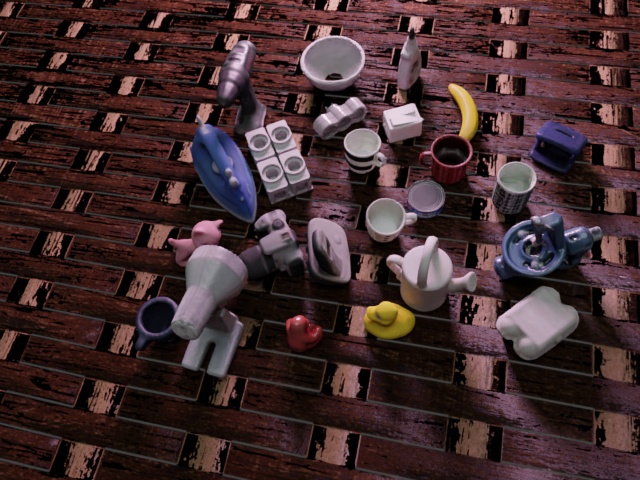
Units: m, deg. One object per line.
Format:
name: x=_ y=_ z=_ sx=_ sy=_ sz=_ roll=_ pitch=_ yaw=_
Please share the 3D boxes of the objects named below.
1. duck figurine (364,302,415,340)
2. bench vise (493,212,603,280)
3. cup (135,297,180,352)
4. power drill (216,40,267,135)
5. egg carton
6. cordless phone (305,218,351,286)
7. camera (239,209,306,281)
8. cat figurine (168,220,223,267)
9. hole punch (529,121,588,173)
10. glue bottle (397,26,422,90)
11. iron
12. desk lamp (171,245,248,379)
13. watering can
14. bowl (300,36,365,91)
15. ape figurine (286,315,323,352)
duck figurine: x=0.140 y=0.154 z=1.152 sx=0.104 sy=0.086 sz=0.077 roll=3 pitch=63 yaw=7
bench vise: x=0.454 y=-0.010 z=1.131 sx=0.207 sy=0.220 sz=0.121 roll=-30 pitch=63 yaw=-10
cup: x=-0.327 y=0.186 z=1.177 sx=0.091 sy=0.095 sz=0.118 roll=24 pitch=67 yaw=17
power drill: x=-0.188 y=-0.353 z=1.381 sx=0.075 sy=0.209 sz=0.229 roll=3 pitch=63 yaw=8
egg carton: x=0.429 y=0.164 z=1.128 sx=0.150 sy=0.069 sz=0.107 roll=-35 pitch=64 yaw=-12
cordless phone: x=0.011 y=0.004 z=1.187 sx=0.094 sy=0.185 sz=0.147 roll=-9 pitch=62 yaw=1
camera: x=-0.116 y=0.019 z=1.240 sx=0.137 sy=0.101 sz=0.143 roll=-24 pitch=63 yaw=-7
cat figurine: x=-0.268 y=0.000 z=1.255 sx=0.128 sy=0.118 sz=0.067 roll=-10 pitch=62 yaw=0
hole punch: x=0.546 y=-0.226 z=1.308 sx=0.108 sy=0.091 sz=0.101 roll=31 pitch=69 yaw=20
glue bottle: x=0.222 y=-0.455 z=1.414 sx=0.037 sy=0.173 sz=0.078 roll=28 pitch=69 yaw=19
iron: x=-0.221 y=-0.168 z=1.325 sx=0.119 sy=0.141 sz=0.257 roll=-28 pitch=63 yaw=-9
desk lamp: x=-0.215 y=0.141 z=1.122 sx=0.117 sy=0.214 sz=0.203 roll=11 pitch=64 yaw=12
watering can: x=0.219 y=0.062 z=1.132 sx=0.172 sy=0.194 sz=0.101 roll=-2 pitch=62 yaw=5
bowl: x=0.035 y=-0.442 z=1.482 sx=0.167 sy=0.075 sz=0.167 roll=-2 pitch=62 yaw=5
ape figurine: x=-0.038 y=0.181 z=1.152 sx=0.077 sy=0.092 sz=0.076 roll=35 pitch=71 yaw=21
